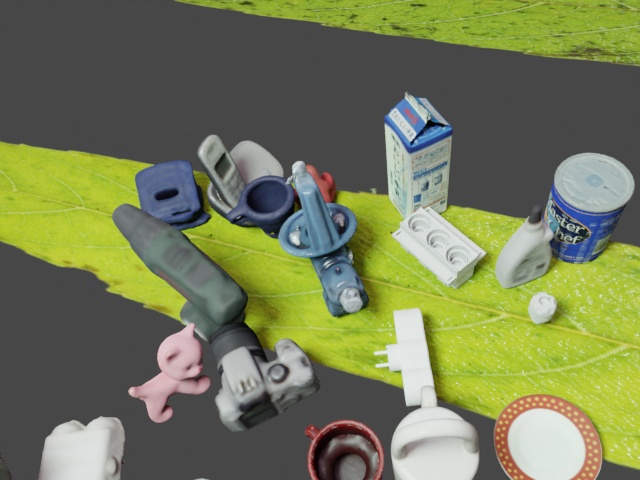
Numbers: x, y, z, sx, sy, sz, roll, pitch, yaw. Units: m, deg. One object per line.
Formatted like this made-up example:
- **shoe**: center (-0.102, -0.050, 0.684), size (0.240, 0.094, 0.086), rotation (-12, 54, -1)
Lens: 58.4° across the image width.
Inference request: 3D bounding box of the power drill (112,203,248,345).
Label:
- **power drill**: center (-0.189, 0.061, 0.828), size (0.229, 0.209, 0.076), rotation (31, 66, 26)

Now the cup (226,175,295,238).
- **cup**: center (-0.091, -0.040, 0.950), size (0.118, 0.095, 0.091), rotation (-27, 56, -9)

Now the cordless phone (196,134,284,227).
- **cordless phone**: center (-0.137, -0.125, 0.960), size (0.094, 0.185, 0.148), rotation (14, 60, 18)

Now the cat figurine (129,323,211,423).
- **cat figurine**: center (-0.210, 0.183, 0.805), size (0.128, 0.118, 0.067), rotation (-38, 58, -16)

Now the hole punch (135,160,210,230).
- **hole punch**: center (-0.259, -0.075, 1.004), size (0.108, 0.091, 0.101), rotation (-15, 55, -1)

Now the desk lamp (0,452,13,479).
- **desk lamp**: center (-0.443, 0.330, 0.686), size (0.203, 0.214, 0.117), rotation (-36, 58, -14)

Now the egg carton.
- **egg carton**: center (-0.316, 0.314, 0.764), size (0.107, 0.069, 0.150), rotation (-10, 55, 3)

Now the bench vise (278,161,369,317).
- **bench vise**: center (0.017, -0.004, 0.832), size (0.122, 0.220, 0.206), rotation (-37, 58, -15)

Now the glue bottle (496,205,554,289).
- **glue bottle**: center (0.294, 0.005, 0.808), size (0.078, 0.173, 0.037), rotation (-19, 55, -3)

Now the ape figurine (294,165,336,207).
- **ape figurine**: center (-0.012, -0.092, 0.974), size (0.078, 0.092, 0.076), rotation (-13, 55, 1)

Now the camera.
- **camera**: center (-0.091, 0.173, 0.803), size (0.143, 0.101, 0.136), rotation (-26, 56, -8)

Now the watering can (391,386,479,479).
- **watering can**: center (0.134, 0.252, 0.655), size (0.101, 0.194, 0.172), rotation (-23, 56, -6)
